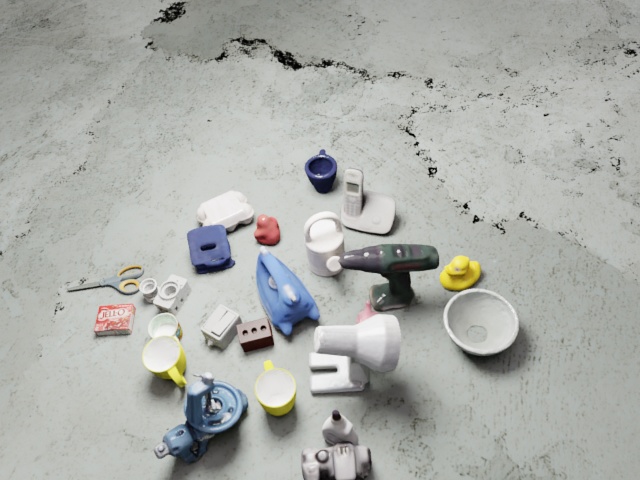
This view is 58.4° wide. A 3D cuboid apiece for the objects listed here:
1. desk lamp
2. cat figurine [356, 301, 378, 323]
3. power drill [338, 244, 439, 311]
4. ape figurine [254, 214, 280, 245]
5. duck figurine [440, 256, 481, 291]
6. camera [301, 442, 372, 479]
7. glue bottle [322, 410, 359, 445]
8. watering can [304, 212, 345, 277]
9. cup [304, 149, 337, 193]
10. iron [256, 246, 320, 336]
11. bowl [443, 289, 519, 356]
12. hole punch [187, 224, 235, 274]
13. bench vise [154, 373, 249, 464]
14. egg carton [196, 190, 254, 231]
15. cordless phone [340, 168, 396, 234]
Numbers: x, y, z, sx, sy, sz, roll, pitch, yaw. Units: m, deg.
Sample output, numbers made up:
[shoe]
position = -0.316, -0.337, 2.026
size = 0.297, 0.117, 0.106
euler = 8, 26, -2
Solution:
[desk lamp]
position = 0.069, 0.245, 1.227
size = 0.203, 0.214, 0.118
euler = -5, 54, 2
[cat figurine]
position = 0.108, 0.202, 1.314
size = 0.067, 0.118, 0.128
euler = 3, 55, 8
[power drill]
position = 0.160, 0.081, 1.339
size = 0.229, 0.209, 0.075
euler = -10, 54, -2
[ape figurine]
position = -0.143, -0.035, 1.523
size = 0.078, 0.092, 0.076
euler = -29, 57, -15
[duck figurine]
position = 0.347, 0.071, 1.405
size = 0.104, 0.086, 0.077
euler = -18, 55, -7
[camera]
position = 0.035, 0.479, 1.132
size = 0.143, 0.101, 0.136
euler = -6, 54, 1
[glue bottle]
position = 0.038, 0.379, 1.158
size = 0.078, 0.173, 0.037
euler = 22, 59, 20
[watering can]
position = 0.015, 0.004, 1.417
size = 0.101, 0.194, 0.172
euler = -35, 59, -19
[cup]
position = 0.006, -0.189, 1.619
size = 0.091, 0.095, 0.117
euler = 0, 54, 5
[iron]
position = -0.104, 0.096, 1.395
size = 0.119, 0.141, 0.257
euler = -27, 56, -13
[bowl]
position = 0.365, 0.200, 1.317
size = 0.167, 0.075, 0.167
euler = -2, 54, 4
[hole punch]
position = -0.285, 0.023, 1.496
size = 0.108, 0.091, 0.101
euler = -13, 54, -4
[bench vise]
position = -0.243, 0.364, 1.166
size = 0.121, 0.220, 0.208
euler = 23, 60, 21
[egg carton]
position = -0.261, -0.071, 1.575
size = 0.150, 0.069, 0.107
euler = -27, 56, -13
[cordless phone]
position = 0.125, -0.106, 1.492
size = 0.147, 0.185, 0.094
euler = 10, 56, 13
